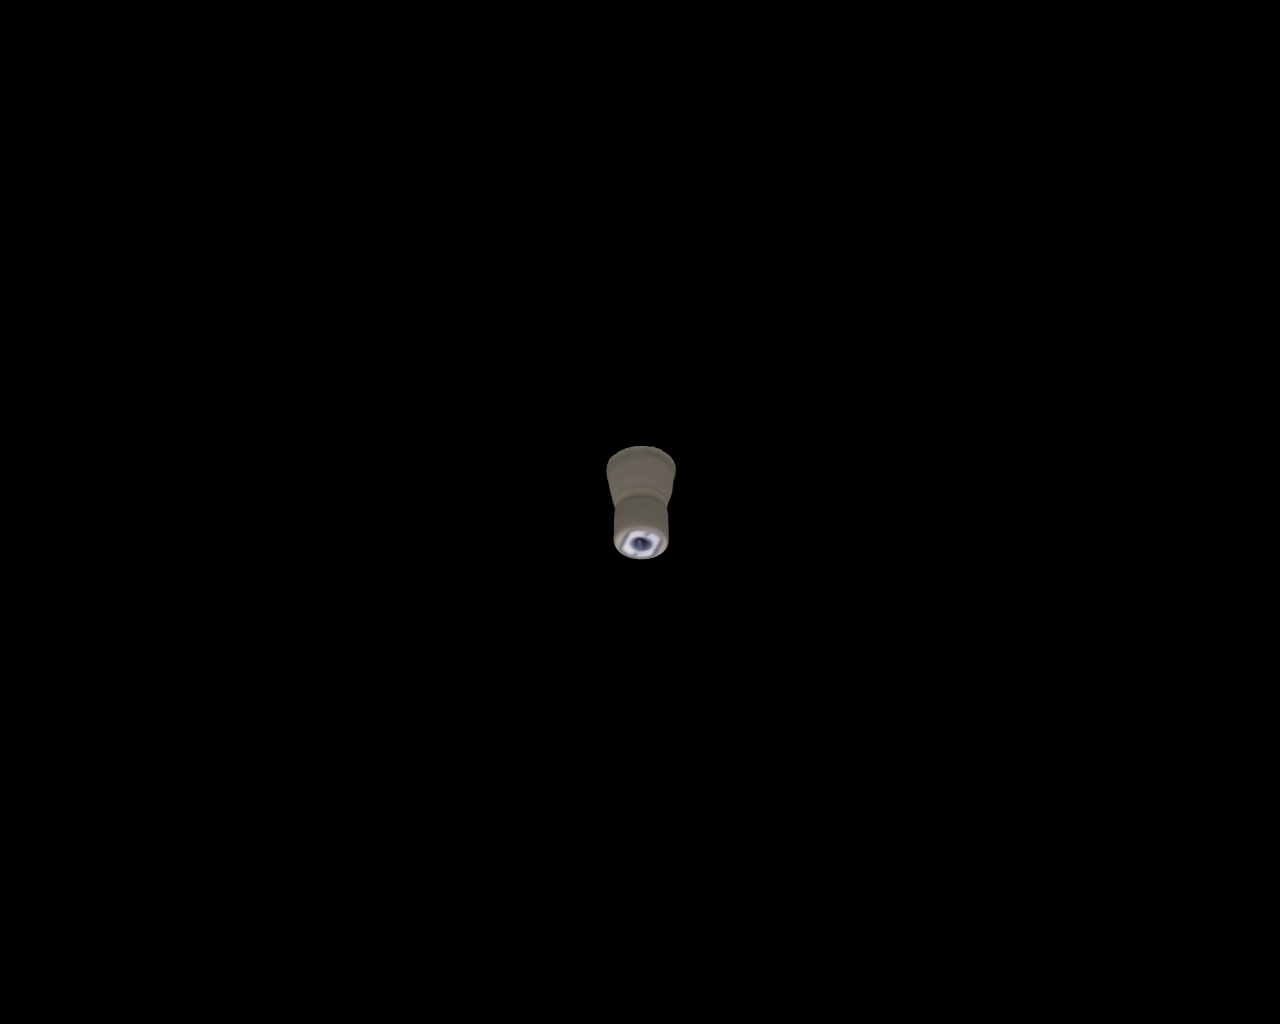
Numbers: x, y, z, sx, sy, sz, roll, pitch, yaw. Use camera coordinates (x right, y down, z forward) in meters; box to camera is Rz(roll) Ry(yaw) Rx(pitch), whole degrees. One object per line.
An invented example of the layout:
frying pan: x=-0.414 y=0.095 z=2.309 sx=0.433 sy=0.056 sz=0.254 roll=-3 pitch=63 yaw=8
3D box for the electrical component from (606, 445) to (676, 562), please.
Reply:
electrical component: x=0.001 y=-0.003 z=0.650 sx=0.044 sy=0.065 sz=0.044 roll=0 pitch=-42 yaw=0
